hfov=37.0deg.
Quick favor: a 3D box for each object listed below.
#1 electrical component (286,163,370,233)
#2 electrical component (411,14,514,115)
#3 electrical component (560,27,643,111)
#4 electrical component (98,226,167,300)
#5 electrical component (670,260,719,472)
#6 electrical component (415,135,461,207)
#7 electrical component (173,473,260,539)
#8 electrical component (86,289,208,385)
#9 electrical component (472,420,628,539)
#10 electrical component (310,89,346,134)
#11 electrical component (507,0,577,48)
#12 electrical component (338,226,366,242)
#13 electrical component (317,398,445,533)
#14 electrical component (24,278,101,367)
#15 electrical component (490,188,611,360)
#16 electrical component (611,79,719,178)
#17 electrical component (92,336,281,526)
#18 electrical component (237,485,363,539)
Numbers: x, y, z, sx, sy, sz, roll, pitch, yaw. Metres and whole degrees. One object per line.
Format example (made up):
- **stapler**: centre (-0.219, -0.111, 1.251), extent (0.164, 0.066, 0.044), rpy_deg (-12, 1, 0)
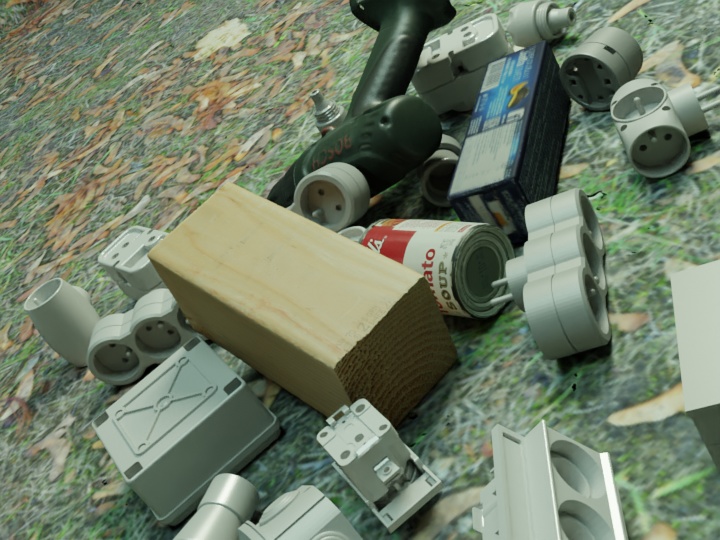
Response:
- **electrical component**: centre (-0.041, -0.033, 0.894), extent (0.138, 0.052, 0.074), rpy_deg (-50, -5, 27)
- **electrical component**: centre (0.098, -0.190, 1.014), extent (0.095, 0.059, 0.053), rpy_deg (-23, 32, 19)
- **electrical component**: centre (0.201, -0.167, 0.889), extent (0.055, 0.055, 0.047), rpy_deg (5, 44, 48)
- **electrical component**: centre (-0.199, 0.000, 1.027), extent (0.053, 0.059, 0.095), rpy_deg (-47, 32, -22)
- **electrical component**: centre (0.260, 0.030, 0.536), extent (0.186, 0.060, 0.105), rpy_deg (-19, 33, 24)
- **electrical component**: centre (0.069, -0.085, 0.905), extent (0.045, 0.045, 0.055), rpy_deg (-28, 30, 10)
- **electrical component**: centre (-0.092, 0.166, 0.702), extent (0.044, 0.044, 0.065), rpy_deg (-14, 30, 31)
- **electrical component**: centre (-0.175, 0.041, 0.951), extent (0.138, 0.052, 0.073), rpy_deg (-28, 28, 11)
- **electrical component**: centre (0.093, 0.143, 0.523), extent (0.063, 0.079, 0.121), rpy_deg (-52, 19, 31)
- **electrical component**: centre (-0.031, -0.155, 1.088), extent (0.035, 0.061, 0.035), rpy_deg (-24, 31, 16)
- **electrical component**: centre (0.175, -0.236, 1.024), extent (0.062, 0.043, 0.043), rpy_deg (-1, 43, 42)
- **electrical component**: centre (0.000, 0.000, 0.837), extent (0.066, 0.055, 0.048), rpy_deg (-28, 30, 10)
- **electrical component**: centre (0.010, 0.116, 0.652), extent (0.042, 0.063, 0.081), rpy_deg (-39, 30, -10)
- **electrical component**: centre (-0.276, 0.041, 1.025), extent (0.043, 0.077, 0.079), rpy_deg (-29, 29, 8)
- **electrical component**: centre (0.121, 0.005, 0.715), extent (0.074, 0.052, 0.138), rpy_deg (-20, 33, 23)
- **electrical component**: centre (0.229, -0.113, 0.790), extent (0.079, 0.044, 0.077), rpy_deg (-24, 31, 17)
- **electrical component**: centre (-0.130, 0.116, 0.794), extent (0.109, 0.056, 0.109), rpy_deg (-40, 30, -11)
- **electrical component**: centre (-0.028, 0.163, 0.604), extent (0.051, 0.080, 0.080), rpy_deg (-39, 30, -18)
